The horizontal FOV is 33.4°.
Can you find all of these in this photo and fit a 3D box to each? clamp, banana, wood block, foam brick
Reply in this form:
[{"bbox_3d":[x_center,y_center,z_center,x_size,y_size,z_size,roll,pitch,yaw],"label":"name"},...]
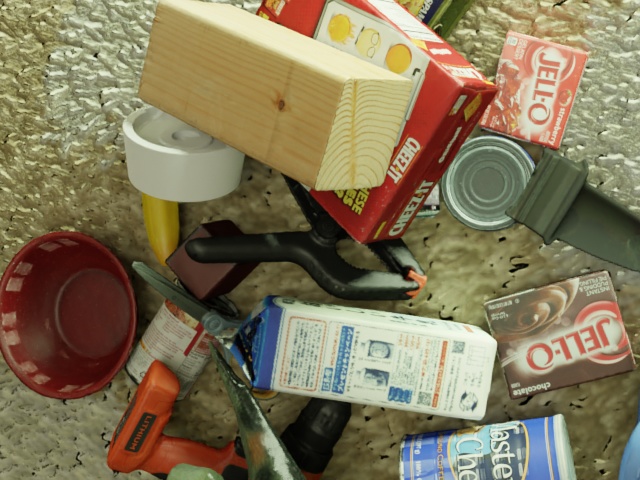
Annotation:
[{"bbox_3d":[-0.006,0.001,0.958,0.210,0.036,0.164,34,60,5],"label":"clamp"},{"bbox_3d":[-0.145,-0.077,1.012,0.037,0.070,0.198,5,98,-28],"label":"banana"},{"bbox_3d":[-0.041,-0.121,0.861,0.206,0.090,0.091,29,113,33],"label":"wood block"},{"bbox_3d":[-0.097,0.018,0.993,0.051,0.078,0.053,-45,81,15],"label":"foam brick"}]

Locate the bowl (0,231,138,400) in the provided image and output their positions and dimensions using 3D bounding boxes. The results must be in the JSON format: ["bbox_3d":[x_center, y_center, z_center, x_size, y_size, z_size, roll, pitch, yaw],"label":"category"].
[{"bbox_3d":[-0.235,0.072,1.037,0.162,0.055,0.162,-1,89,22],"label":"bowl"}]

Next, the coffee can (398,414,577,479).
[{"bbox_3d":[0.148,0.211,0.924,0.140,0.102,0.103,-10,90,15],"label":"coffee can"}]

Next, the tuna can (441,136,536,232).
[{"bbox_3d":[0.151,-0.050,0.949,0.086,0.033,0.086,1,92,15],"label":"tuna can"}]

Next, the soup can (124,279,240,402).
[{"bbox_3d":[-0.131,0.094,1.010,0.068,0.068,0.102,35,101,11],"label":"soup can"}]

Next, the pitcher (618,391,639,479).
[{"bbox_3d":[0.306,0.169,0.852,0.145,0.149,0.243,1,95,12],"label":"pitcher"}]

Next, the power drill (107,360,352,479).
[{"bbox_3d":[-0.085,0.183,0.974,0.187,0.057,0.184,28,105,-11],"label":"power drill"}]

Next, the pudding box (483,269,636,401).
[{"bbox_3d":[0.210,0.083,0.936,0.114,0.039,0.090,-16,88,14],"label":"pudding box"}]

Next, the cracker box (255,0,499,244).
[{"bbox_3d":[0.024,-0.127,0.913,0.214,0.071,0.164,46,121,26],"label":"cracker box"}]

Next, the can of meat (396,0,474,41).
[{"bbox_3d":[0.085,-0.220,0.936,0.084,0.057,0.102,45,128,11],"label":"can of meat"}]

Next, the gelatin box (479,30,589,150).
[{"bbox_3d":[0.188,-0.131,0.938,0.073,0.030,0.089,19,97,13],"label":"gelatin box"}]

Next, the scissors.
[{"bbox_3d":[-0.078,0.067,0.967,0.096,0.016,0.201,-34,122,-4],"label":"scissors"}]
